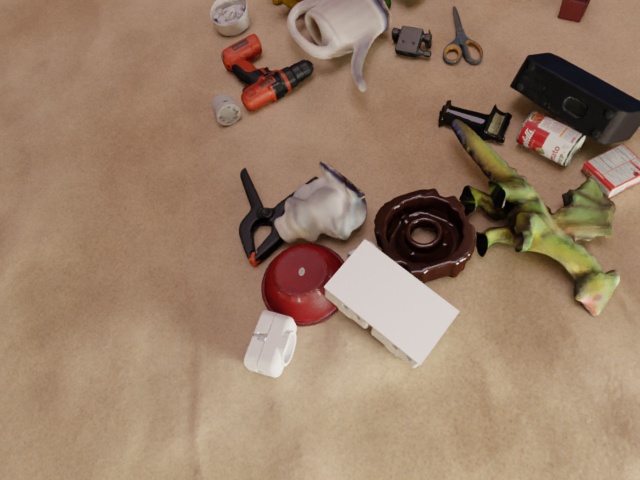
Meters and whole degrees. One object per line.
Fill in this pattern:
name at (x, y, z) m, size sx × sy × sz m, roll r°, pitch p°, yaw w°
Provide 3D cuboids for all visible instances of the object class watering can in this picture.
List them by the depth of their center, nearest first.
watering can at (0.070, -0.473, 1.182) m, size 0.226 × 0.102 × 0.353 m, roll -32°, pitch 59°, yaw -11°

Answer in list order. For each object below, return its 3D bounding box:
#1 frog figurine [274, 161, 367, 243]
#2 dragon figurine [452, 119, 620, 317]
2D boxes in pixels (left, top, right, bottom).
frog figurine at (0.003, -0.047, 0.942) m, size 0.138 × 0.122 × 0.159 m, roll 42°, pitch 96°, yaw 14°
dragon figurine at (0.391, -0.065, 0.905) m, size 0.243 × 0.119 × 0.419 m, roll -1°, pitch 59°, yaw -11°
